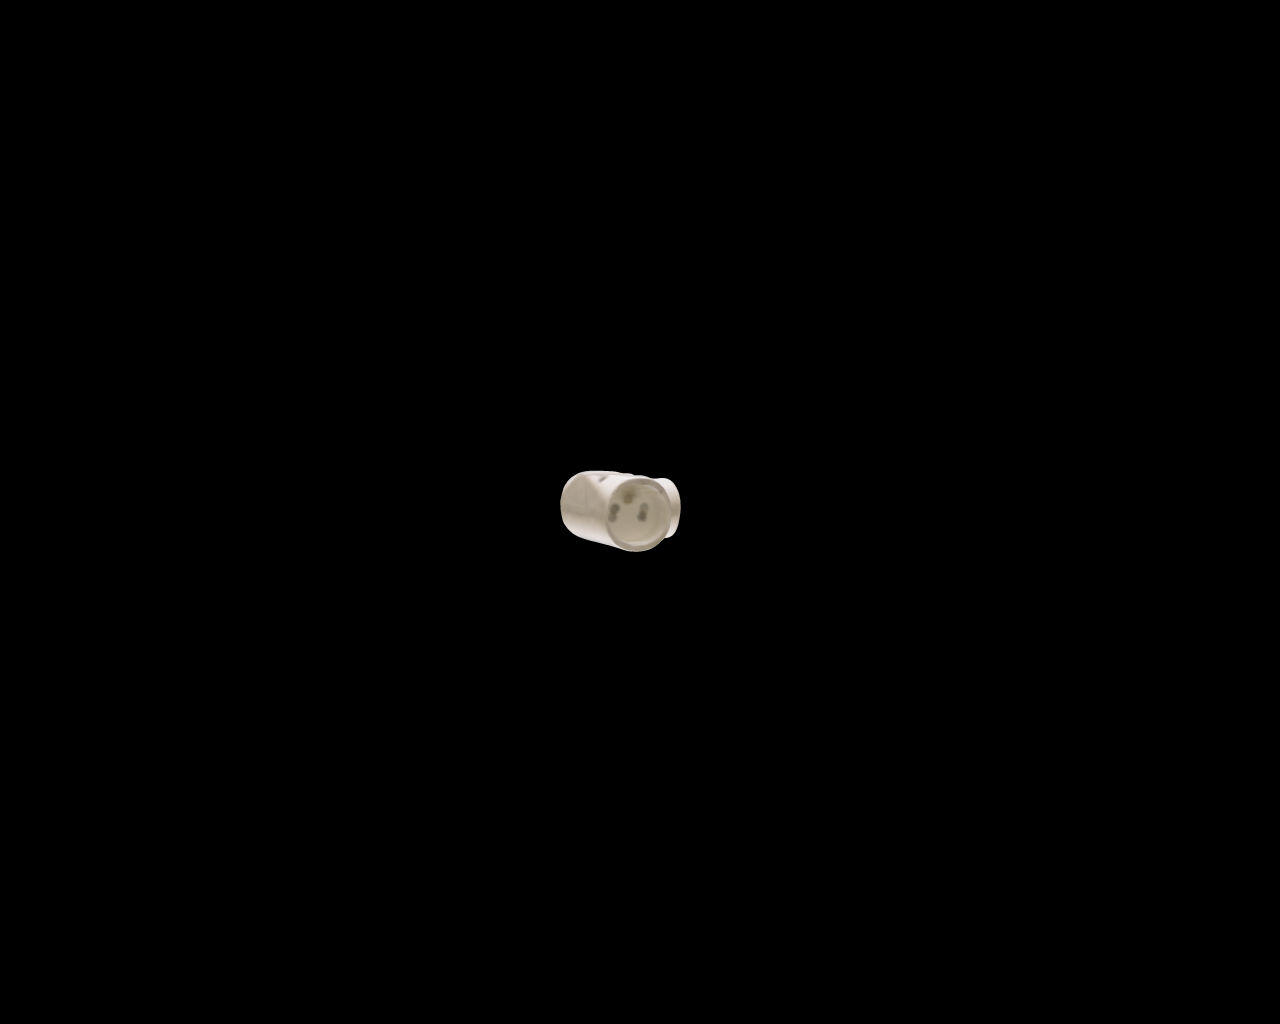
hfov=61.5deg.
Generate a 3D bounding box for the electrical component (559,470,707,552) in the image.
[{"bbox_3d":[0.001,-0.003,0.650,0.079,0.044,0.077,-2,5,-24],"label":"electrical component"}]
